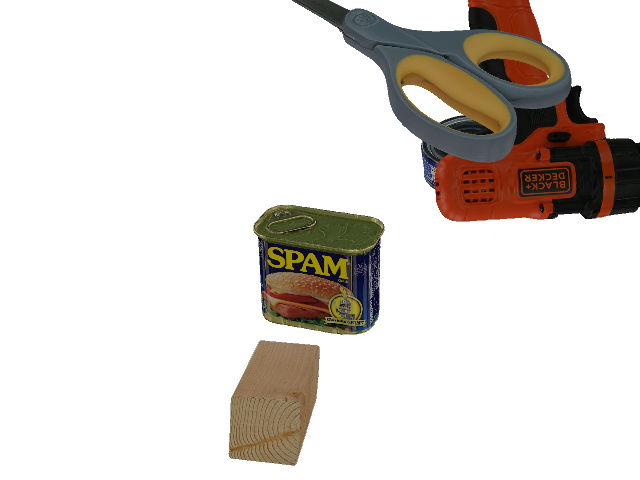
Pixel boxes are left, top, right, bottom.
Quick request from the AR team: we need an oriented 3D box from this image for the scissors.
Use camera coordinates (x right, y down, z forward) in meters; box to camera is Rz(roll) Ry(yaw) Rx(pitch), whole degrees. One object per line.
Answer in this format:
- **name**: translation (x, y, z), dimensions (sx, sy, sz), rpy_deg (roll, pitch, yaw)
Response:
- **scissors**: translation (0.042, -0.104, 0.524), dimensions (0.096, 0.016, 0.202), rpy_deg (-19, 47, -21)

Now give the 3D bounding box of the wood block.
- **wood block**: translation (-0.059, 0.214, 1.443), dimensions (0.091, 0.090, 0.206), rpy_deg (5, 15, 5)

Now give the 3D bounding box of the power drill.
- **power drill**: translation (0.162, -0.107, 0.694), dimensions (0.184, 0.187, 0.057), rpy_deg (-4, 1, -3)

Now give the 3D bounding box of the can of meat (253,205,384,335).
- **can of meat**: translation (-0.001, 0.025, 0.866), dimensions (0.102, 0.084, 0.057), rpy_deg (9, 31, 17)

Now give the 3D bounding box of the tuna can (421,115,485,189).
- **tuna can**: translation (0.135, -0.079, 0.975), dimensions (0.086, 0.034, 0.086), rpy_deg (-8, 39, 6)
